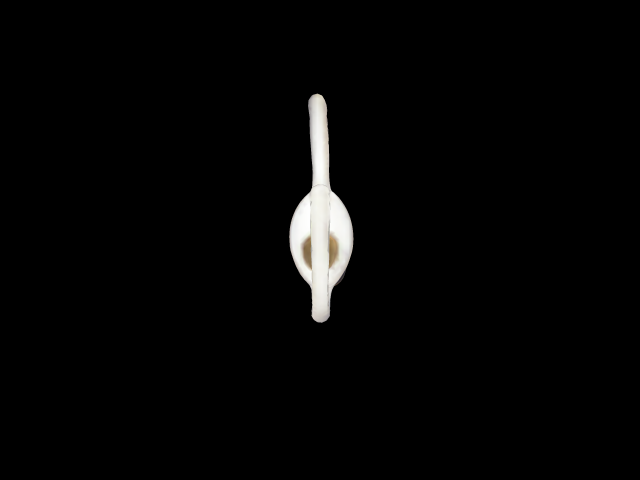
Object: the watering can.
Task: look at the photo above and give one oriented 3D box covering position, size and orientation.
[{"bbox_3d":[0.003,-0.043,0.850,0.104,0.350,0.223,0,-8,0],"label":"watering can"}]
